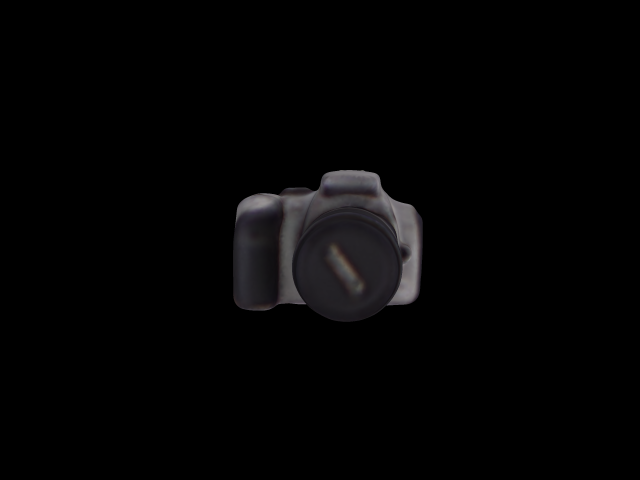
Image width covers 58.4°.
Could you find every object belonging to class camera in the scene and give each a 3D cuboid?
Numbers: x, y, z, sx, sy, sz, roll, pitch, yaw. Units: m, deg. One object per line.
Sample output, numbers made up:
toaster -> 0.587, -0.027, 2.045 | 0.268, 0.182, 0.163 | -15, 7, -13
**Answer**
camera -> 0.004, 0.001, 0.400 | 0.143, 0.101, 0.137 | 0, 7, 4
